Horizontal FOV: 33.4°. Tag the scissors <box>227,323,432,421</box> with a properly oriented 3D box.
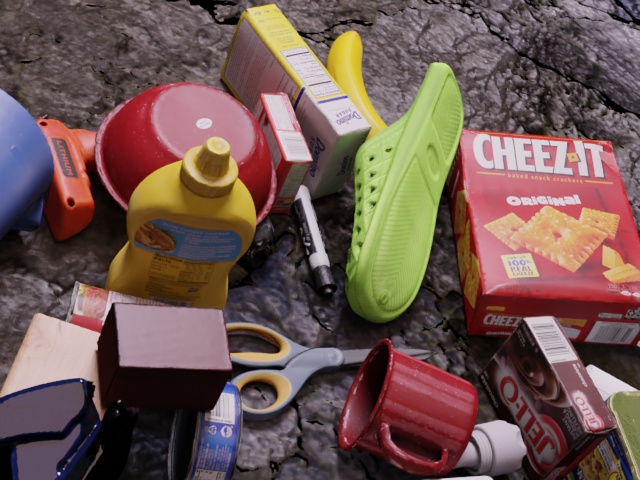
[{"bbox_3d":[0.002,0.114,0.875,0.201,0.016,0.096,12,49,-14],"label":"scissors"}]

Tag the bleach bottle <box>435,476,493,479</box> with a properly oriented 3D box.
[{"bbox_3d":[0.016,0.226,0.751,0.250,0.068,0.102,0,52,-21],"label":"bleach bottle"}]

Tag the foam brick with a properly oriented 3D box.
[{"bbox_3d":[-0.104,0.078,0.709,0.078,0.053,0.051,6,49,-23],"label":"foam brick"}]

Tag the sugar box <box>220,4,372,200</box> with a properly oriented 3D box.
[{"bbox_3d":[-0.026,-0.134,1.025,0.048,0.093,0.176,-20,62,-35],"label":"sugar box"}]

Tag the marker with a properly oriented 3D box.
[{"bbox_3d":[-0.006,0.001,0.966,0.020,0.020,0.121,1,51,-23],"label":"marker"}]

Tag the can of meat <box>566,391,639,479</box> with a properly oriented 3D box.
[{"bbox_3d":[0.248,0.185,0.872,0.057,0.084,0.102,4,50,-20],"label":"can of meat"}]

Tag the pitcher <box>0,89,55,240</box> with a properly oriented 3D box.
[{"bbox_3d":[-0.314,-0.013,0.764,0.149,0.145,0.242,24,48,3],"label":"pitcher"}]

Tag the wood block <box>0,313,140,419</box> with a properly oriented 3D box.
[{"bbox_3d":[-0.183,0.164,0.697,0.090,0.090,0.206,19,46,-8],"label":"wood block"}]

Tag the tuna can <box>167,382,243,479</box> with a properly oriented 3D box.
[{"bbox_3d":[-0.083,0.142,0.763,0.033,0.086,0.086,11,48,-17],"label":"tuna can"}]

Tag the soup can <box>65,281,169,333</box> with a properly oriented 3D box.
[{"bbox_3d":[-0.143,0.076,0.807,0.102,0.069,0.068,15,47,-12],"label":"soup can"}]

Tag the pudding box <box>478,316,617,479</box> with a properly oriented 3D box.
[{"bbox_3d":[0.186,0.133,0.886,0.039,0.090,0.113,-2,52,-28],"label":"pudding box"}]

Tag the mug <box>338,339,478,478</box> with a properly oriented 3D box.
[{"bbox_3d":[0.070,0.140,0.824,0.081,0.093,0.117,24,21,-10],"label":"mug"}]

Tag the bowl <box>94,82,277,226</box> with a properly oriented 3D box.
[{"bbox_3d":[-0.104,-0.079,0.892,0.162,0.055,0.162,13,51,-17],"label":"bowl"}]

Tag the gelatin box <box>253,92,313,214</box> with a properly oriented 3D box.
[{"bbox_3d":[-0.042,-0.080,0.985,0.030,0.073,0.089,-1,51,-26],"label":"gelatin box"}]

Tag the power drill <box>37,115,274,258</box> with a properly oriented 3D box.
[{"bbox_3d":[-0.146,-0.050,0.927,0.187,0.057,0.184,-9,55,-32],"label":"power drill"}]

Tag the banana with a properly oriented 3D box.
[{"bbox_3d":[0.040,-0.150,1.111,0.069,0.037,0.198,11,46,-40],"label":"banana"}]

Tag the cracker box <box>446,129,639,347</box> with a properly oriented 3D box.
[{"bbox_3d":[0.214,-0.007,1.018,0.164,0.072,0.213,4,49,-7],"label":"cracker box"}]

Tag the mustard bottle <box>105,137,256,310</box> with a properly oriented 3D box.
[{"bbox_3d":[-0.101,-0.006,0.809,0.096,0.192,0.058,10,48,-15],"label":"mustard bottle"}]
